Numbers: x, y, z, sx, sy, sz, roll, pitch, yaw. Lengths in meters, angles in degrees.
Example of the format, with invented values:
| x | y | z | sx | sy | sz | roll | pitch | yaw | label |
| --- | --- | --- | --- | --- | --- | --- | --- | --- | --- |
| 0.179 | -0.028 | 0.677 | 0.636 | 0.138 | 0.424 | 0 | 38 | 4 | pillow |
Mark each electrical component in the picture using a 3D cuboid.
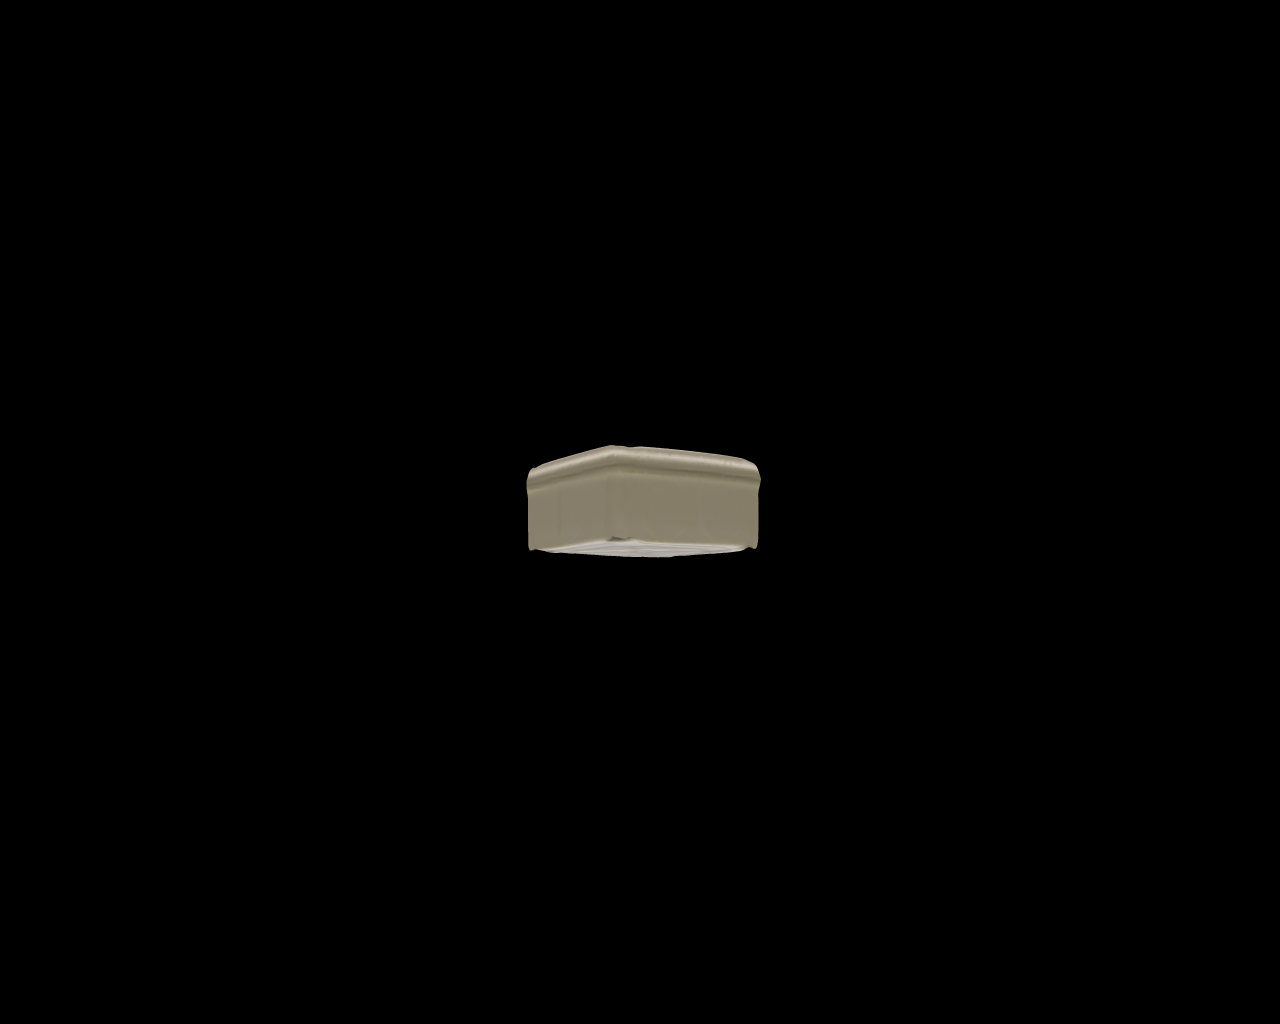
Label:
| x | y | z | sx | sy | sz | roll | pitch | yaw | label |
| --- | --- | --- | --- | --- | --- | --- | --- | --- | --- |
| 0.001 | -0.003 | 0.650 | 0.109 | 0.056 | 0.108 | 5 | -8 | -35 | electrical component |
